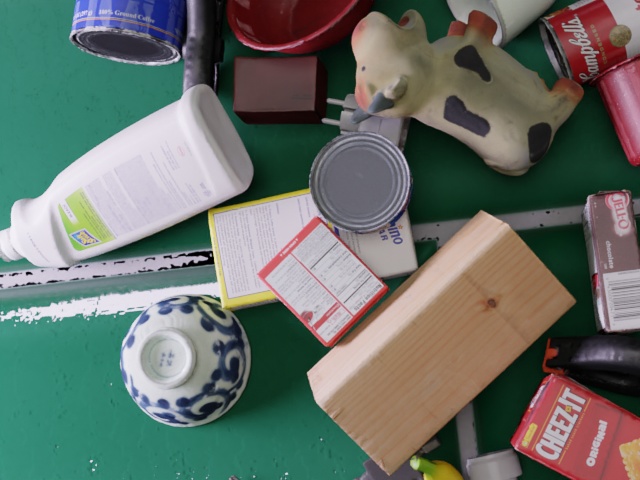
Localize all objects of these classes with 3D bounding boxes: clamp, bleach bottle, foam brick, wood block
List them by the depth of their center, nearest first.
[{"bbox_3d":[0.281,0.102,0.841,0.210,0.164,0.036,9,68,20],"label":"clamp"},{"bbox_3d":[0.097,0.083,0.884,0.206,0.090,0.091,-43,100,2],"label":"wood block"},{"bbox_3d":[-0.106,-0.179,0.958,0.039,0.120,0.171,1,87,7],"label":"clamp"},{"bbox_3d":[-0.190,-0.044,0.958,0.251,0.068,0.102,-22,110,19],"label":"bleach bottle"},{"bbox_3d":[-0.036,-0.135,0.970,0.078,0.051,0.053,2,84,10],"label":"foam brick"}]

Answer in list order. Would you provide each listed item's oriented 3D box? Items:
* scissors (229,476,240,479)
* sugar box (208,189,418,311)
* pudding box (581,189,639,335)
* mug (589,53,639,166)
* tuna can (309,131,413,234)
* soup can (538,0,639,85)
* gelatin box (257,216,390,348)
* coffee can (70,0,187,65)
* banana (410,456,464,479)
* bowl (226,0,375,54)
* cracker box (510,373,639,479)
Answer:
[{"bbox_3d":[-0.017,0.299,0.926,0.202,0.016,0.096,30,88,13],"label":"scissors"},{"bbox_3d":[-0.006,0.001,0.950,0.176,0.048,0.093,-11,82,5],"label":"sugar box"},{"bbox_3d":[0.243,0.021,0.880,0.039,0.090,0.113,-6,82,10],"label":"pudding box"},{"bbox_3d":[0.294,-0.116,0.897,0.117,0.093,0.081,-18,84,-26],"label":"mug"},{"bbox_3d":[0.036,-0.048,0.906,0.086,0.033,0.086,-1,86,11],"label":"tuna can"},{"bbox_3d":[0.248,-0.180,0.917,0.102,0.068,0.068,-23,79,6],"label":"soup can"},{"bbox_3d":[0.003,0.036,0.907,0.073,0.030,0.089,-45,83,2],"label":"gelatin box"},{"bbox_3d":[-0.169,-0.243,0.982,0.103,0.102,0.140,6,83,11],"label":"coffee can"},{"bbox_3d":[0.104,0.265,0.884,0.069,0.037,0.198,-9,98,-32],"label":"banana"},{"bbox_3d":[-0.004,-0.224,0.956,0.162,0.055,0.162,-17,56,27],"label":"bowl"},{"bbox_3d":[0.258,0.178,0.818,0.214,0.164,0.072,27,86,12],"label":"cracker box"}]
